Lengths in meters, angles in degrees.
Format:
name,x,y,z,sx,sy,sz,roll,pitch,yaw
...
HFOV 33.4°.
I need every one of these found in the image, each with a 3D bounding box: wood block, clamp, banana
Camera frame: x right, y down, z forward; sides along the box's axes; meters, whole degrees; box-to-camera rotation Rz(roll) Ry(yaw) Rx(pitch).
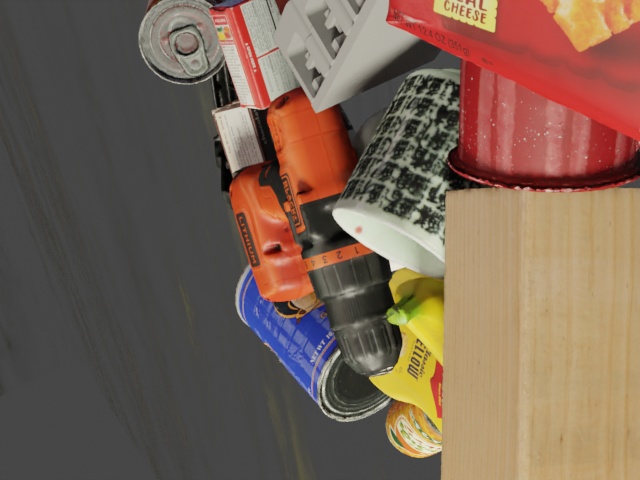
name,x,y,z,sx,sy,sz,roll,pitch,yaw
wood block,0.119,0.077,0.532,0.091,0.090,0.206,-179,90,-71
clamp,-0.077,-0.074,0.965,0.210,0.036,0.164,89,175,-66
banana,0.090,0.083,0.619,0.037,0.069,0.197,-14,128,36

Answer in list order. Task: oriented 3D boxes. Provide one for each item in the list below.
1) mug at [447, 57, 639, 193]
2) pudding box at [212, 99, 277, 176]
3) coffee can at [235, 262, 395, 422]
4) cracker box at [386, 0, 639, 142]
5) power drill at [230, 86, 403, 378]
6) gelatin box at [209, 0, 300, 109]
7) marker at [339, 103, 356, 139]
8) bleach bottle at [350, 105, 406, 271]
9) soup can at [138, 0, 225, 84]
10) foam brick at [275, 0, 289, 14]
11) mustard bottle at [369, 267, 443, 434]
name,x,y,z,sx,sy,sz,roll,pitch,yaw
mug,0.116,-0.073,0.482,0.117,0.093,0.081,8,113,24
pudding box,-0.038,-0.065,0.861,0.090,0.039,0.113,-44,-63,-63
coffee can,0.005,0.072,0.913,0.140,0.102,0.103,43,152,43
cracker box,0.112,-0.138,0.329,0.164,0.072,0.214,32,139,26
power drill,-0.005,0.001,0.724,0.188,0.057,0.184,161,95,-73
gelatin box,-0.026,-0.141,0.741,0.030,0.089,0.073,12,127,50
marker,-0.003,-0.120,0.817,0.121,0.020,0.020,62,160,4
bleach bottle,0.041,-0.014,0.777,0.102,0.068,0.251,64,163,7
soup can,-0.104,-0.169,0.835,0.102,0.068,0.068,-100,-6,-64
foam brick,0.014,-0.138,0.702,0.078,0.053,0.051,68,160,-8
mustard bottle,0.106,0.095,0.732,0.192,0.058,0.096,34,112,52
